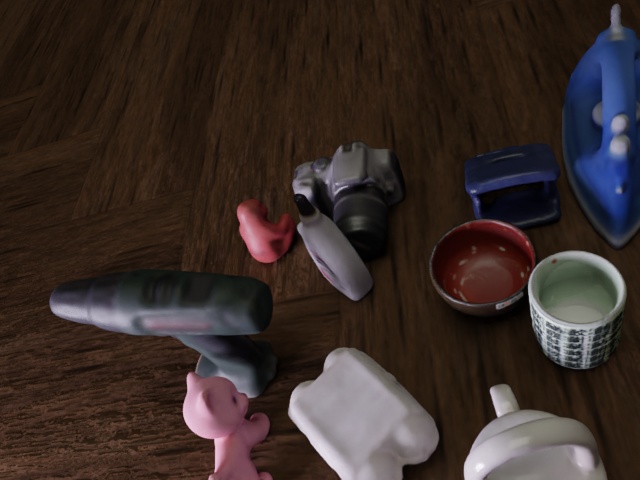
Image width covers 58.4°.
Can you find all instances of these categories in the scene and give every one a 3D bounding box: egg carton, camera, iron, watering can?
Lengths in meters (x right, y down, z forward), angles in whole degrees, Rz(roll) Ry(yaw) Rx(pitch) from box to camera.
[{"bbox_3d":[0.042,0.180,0.577,0.107,0.070,0.149,-43,49,-11],"label":"egg carton"},{"bbox_3d":[0.034,-0.050,0.738,0.143,0.101,0.137,-11,51,17],"label":"camera"},{"bbox_3d":[0.332,-0.135,0.640,0.118,0.142,0.258,-1,54,24],"label":"iron"},{"bbox_3d":[0.167,0.188,0.429,0.101,0.195,0.172,-37,48,-5],"label":"watering can"}]

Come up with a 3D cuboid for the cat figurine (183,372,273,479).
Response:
[{"bbox_3d":[-0.103,0.199,0.596,0.067,0.118,0.127,-20,49,10],"label":"cat figurine"}]

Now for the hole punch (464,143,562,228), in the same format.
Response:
[{"bbox_3d":[0.223,-0.075,0.678,0.108,0.091,0.101,-11,51,17],"label":"hole punch"}]

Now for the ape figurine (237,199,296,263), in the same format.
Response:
[{"bbox_3d":[-0.080,-0.020,0.773,0.077,0.092,0.076,9,59,30],"label":"ape figurine"}]

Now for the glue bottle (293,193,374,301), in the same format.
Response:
[{"bbox_3d":[0.006,0.002,0.661,0.037,0.174,0.077,-46,50,-13],"label":"glue bottle"}]

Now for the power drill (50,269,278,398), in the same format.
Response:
[{"bbox_3d":[-0.144,0.102,0.629,0.229,0.209,0.075,-9,52,19],"label":"power drill"}]
